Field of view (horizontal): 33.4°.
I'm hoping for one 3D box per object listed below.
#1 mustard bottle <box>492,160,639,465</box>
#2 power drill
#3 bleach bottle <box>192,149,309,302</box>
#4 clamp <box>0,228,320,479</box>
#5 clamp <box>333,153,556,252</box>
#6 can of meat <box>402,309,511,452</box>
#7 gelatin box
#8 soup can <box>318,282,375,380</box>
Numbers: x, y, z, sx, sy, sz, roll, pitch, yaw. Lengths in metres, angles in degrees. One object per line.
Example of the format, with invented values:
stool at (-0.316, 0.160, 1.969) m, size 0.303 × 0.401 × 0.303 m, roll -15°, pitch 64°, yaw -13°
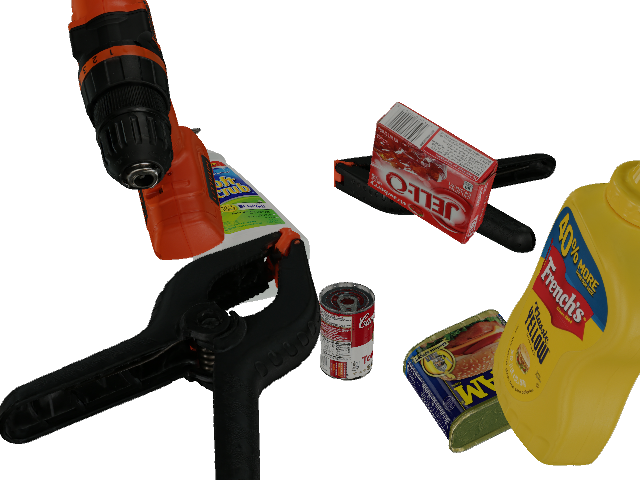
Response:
mustard bottle at (0.148, 0.028, 0.566) m, size 0.058 × 0.192 × 0.096 m, roll 3°, pitch 43°, yaw -13°
power drill at (-0.110, -0.068, 0.697) m, size 0.057 × 0.184 × 0.187 m, roll -14°, pitch -35°, yaw -2°
bleach bottle at (-0.110, -0.034, 1.052) m, size 0.102 × 0.068 × 0.251 m, roll -9°, pitch 34°, yaw -29°
clamp at (-0.044, 0.056, 0.478) m, size 0.120 × 0.039 × 0.171 m, roll 29°, pitch 48°, yaw 22°
clamp at (0.117, -0.053, 1.004) m, size 0.210 × 0.036 × 0.164 m, roll 12°, pitch 32°, yaw 21°
can of meat at (0.131, 0.115, 0.892) m, size 0.102 × 0.084 × 0.057 m, roll -22°, pitch -38°, yaw -16°
gelatin box at (0.079, -0.047, 0.763) m, size 0.089 × 0.030 × 0.073 m, roll 34°, pitch -29°, yaw 18°
soup can at (0.032, 0.112, 1.308) m, size 0.068 × 0.102 × 0.068 m, roll 0°, pitch 29°, yaw 0°
